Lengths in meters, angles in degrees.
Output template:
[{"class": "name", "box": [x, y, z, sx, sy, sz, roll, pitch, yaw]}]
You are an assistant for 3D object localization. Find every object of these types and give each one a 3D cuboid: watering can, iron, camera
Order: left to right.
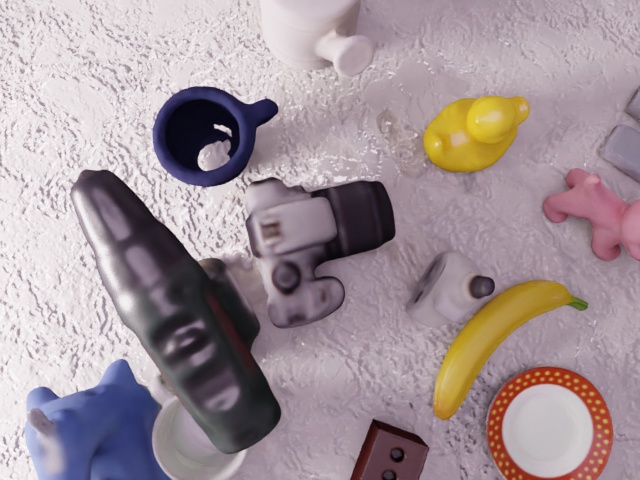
[{"class": "iron", "box": [-0.185, 0.243, 0.494, 0.118, 0.141, 0.258, -20, 86, -4]}, {"class": "watering can", "box": [-0.002, -0.232, 0.518, 0.173, 0.194, 0.101, 44, 85, 2]}, {"class": "camera", "box": [0.005, 0.002, 0.545, 0.137, 0.100, 0.143, -14, 86, -4]}]

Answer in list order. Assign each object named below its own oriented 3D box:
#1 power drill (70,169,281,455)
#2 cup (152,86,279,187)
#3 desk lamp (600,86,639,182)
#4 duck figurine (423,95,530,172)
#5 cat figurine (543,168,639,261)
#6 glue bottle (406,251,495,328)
[{"class": "power drill", "box": [-0.110, 0.058, 0.480, 0.075, 0.208, 0.229, -32, 87, -5]}, {"class": "cup", "box": [-0.093, -0.096, 0.552, 0.118, 0.095, 0.092, -27, 86, -4]}, {"class": "desk lamp", "box": [0.407, -0.082, 0.514, 0.203, 0.213, 0.118, 32, 84, 1]}, {"class": "duck figurine", "box": [0.158, -0.113, 0.569, 0.104, 0.086, 0.077, -22, 86, -4]}, {"class": "cat figurine", "box": [0.300, -0.024, 0.552, 0.128, 0.117, 0.067, 36, 84, 1]}, {"class": "glue bottle", "box": [0.121, 0.044, 0.510, 0.037, 0.173, 0.078, 33, 84, 1]}]
